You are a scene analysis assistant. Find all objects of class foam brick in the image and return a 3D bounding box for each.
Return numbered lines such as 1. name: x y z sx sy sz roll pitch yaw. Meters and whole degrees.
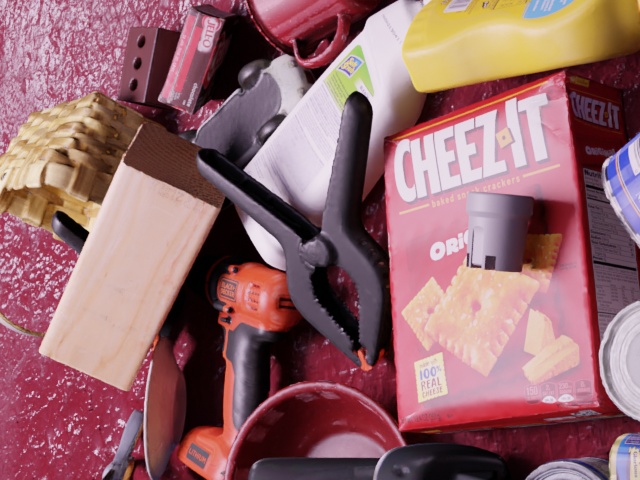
1. foam brick: -0.164 -0.173 1.077 0.053 0.051 0.078 12 93 48

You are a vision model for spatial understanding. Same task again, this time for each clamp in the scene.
1. clamp: -0.166 0.027 1.012 0.120 0.171 0.039 -16 33 10
2. clamp: -0.005 0.001 0.811 0.165 0.036 0.210 -7 108 37

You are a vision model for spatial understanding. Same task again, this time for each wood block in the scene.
1. wood block: -0.159 0.016 0.926 0.206 0.090 0.090 -60 10 28

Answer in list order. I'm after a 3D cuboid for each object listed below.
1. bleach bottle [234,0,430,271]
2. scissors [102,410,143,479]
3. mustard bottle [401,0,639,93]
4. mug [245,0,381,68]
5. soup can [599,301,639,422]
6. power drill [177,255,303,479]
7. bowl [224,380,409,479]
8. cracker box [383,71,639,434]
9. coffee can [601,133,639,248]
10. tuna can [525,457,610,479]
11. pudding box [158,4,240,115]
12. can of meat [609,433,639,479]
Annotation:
1. bleach bottle: 0.030 -0.092 0.840 0.251 0.067 0.103 -48 55 29
2. scissors: -0.185 0.199 0.989 0.202 0.016 0.096 111 176 -74
3. mustard bottle: 0.153 -0.143 0.687 0.192 0.096 0.058 -4 121 40
4. mug: -0.002 -0.197 0.870 0.082 0.093 0.117 -22 62 39
5. soup can: 0.208 0.068 0.582 0.069 0.102 0.068 -10 76 48
6. power drill: -0.079 0.107 0.926 0.185 0.057 0.188 12 96 61
7. bowl: 0.009 0.188 0.802 0.162 0.055 0.162 -6 76 27
8. cracker box: 0.124 0.016 0.709 0.165 0.071 0.214 -16 71 45
9. coffee can: 0.237 -0.049 0.567 0.141 0.102 0.103 -45 53 35
10. tuna can: 0.163 0.180 0.667 0.086 0.033 0.086 -10 76 47
11. pudding box: -0.110 -0.169 0.982 0.113 0.039 0.090 -87 19 -75
12. can of meat: 0.212 0.158 0.598 0.084 0.057 0.102 -8 78 49
